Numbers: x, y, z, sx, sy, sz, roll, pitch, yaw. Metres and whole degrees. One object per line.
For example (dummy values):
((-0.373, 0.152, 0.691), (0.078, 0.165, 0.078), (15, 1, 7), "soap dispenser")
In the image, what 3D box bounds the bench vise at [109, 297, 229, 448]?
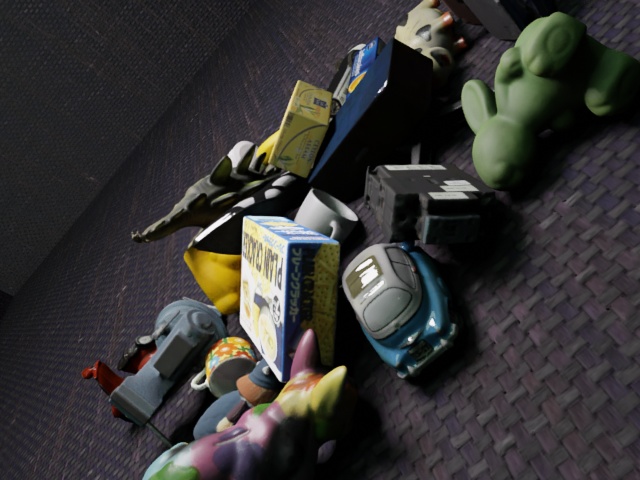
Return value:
((-0.212, 0.174, 0.836), (0.223, 0.129, 0.240), (-63, -3, 21), "bench vise")

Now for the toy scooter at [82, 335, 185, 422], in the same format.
((-0.318, 0.224, 0.917), (0.184, 0.135, 0.075), (-47, 27, 8), "toy scooter")

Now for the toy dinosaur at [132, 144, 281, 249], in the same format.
((-0.180, -0.070, 0.940), (0.198, 0.105, 0.471), (-43, 3, 37), "toy dinosaur")

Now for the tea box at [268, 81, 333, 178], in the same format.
((-0.028, -0.185, 0.876), (0.170, 0.068, 0.098), (-85, 17, -57), "tea box")

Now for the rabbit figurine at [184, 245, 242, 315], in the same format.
((-0.110, 0.032, 0.856), (0.173, 0.121, 0.163), (-37, 29, -10), "rabbit figurine")

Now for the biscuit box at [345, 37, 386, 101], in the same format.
((0.090, -0.270, 0.944), (0.063, 0.059, 0.203), (-27, 37, 38), "biscuit box")

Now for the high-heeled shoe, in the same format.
((-0.098, -0.057, 0.838), (0.249, 0.086, 0.145), (-17, 35, -25), "high-heeled shoe")

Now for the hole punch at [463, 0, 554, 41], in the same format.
((0.253, -0.332, 0.710), (0.092, 0.142, 0.116), (-40, 19, 15), "hole punch")

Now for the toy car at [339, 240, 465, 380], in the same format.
((0.072, 0.060, 0.562), (0.109, 0.103, 0.162), (-43, 28, 19), "toy car")

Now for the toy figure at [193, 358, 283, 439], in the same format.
((-0.097, 0.207, 0.694), (0.154, 0.057, 0.064), (-45, 35, 4), "toy figure")

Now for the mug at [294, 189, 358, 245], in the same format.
((-0.002, -0.002, 0.772), (0.107, 0.080, 0.110), (-57, 30, 19), "mug")

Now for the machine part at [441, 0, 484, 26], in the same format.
((0.239, -0.404, 0.767), (0.179, 0.179, 0.056), (-39, 28, 24), "machine part")

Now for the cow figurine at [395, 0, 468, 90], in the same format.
((0.162, -0.299, 0.849), (0.127, 0.085, 0.195), (-32, 37, 23), "cow figurine")

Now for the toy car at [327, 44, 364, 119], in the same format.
((0.041, -0.292, 1.047), (0.074, 0.056, 0.201), (1, 61, 63), "toy car")

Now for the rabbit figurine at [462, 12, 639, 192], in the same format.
((0.211, -0.140, 0.571), (0.170, 0.121, 0.159), (-61, 23, 16), "rabbit figurine")

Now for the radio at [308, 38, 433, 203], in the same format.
((0.071, -0.172, 0.789), (0.229, 0.073, 0.131), (-46, 23, 48), "radio")

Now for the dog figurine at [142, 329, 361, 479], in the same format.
((-0.057, 0.195, 0.529), (0.109, 0.191, 0.219), (36, 102, 57), "dog figurine")

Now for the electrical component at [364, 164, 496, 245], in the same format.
((0.118, -0.039, 0.583), (0.134, 0.115, 0.058), (-111, 20, -63), "electrical component")
